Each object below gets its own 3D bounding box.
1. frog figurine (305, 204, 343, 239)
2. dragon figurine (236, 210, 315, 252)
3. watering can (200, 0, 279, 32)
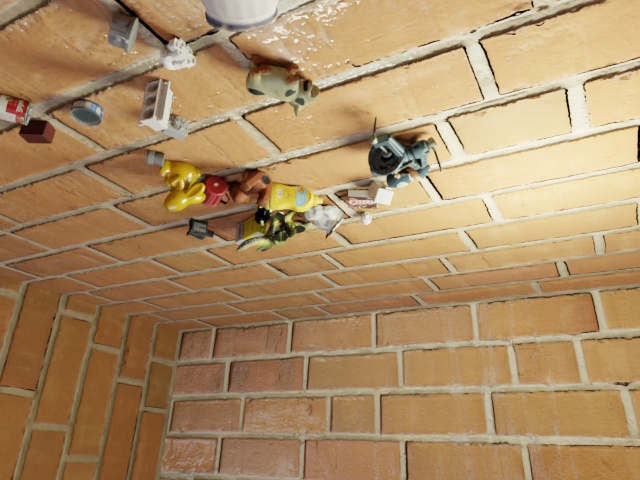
[{"bbox_3d":[0.006,-0.101,2.003,0.124,0.159,0.135,-48,-1,-19],"label":"frog figurine"},{"bbox_3d":[-0.181,-0.004,2.036,0.414,0.123,0.238,-25,-15,-31],"label":"dragon figurine"},{"bbox_3d":[-0.123,-0.512,1.007,0.220,0.348,0.106,88,-175,-67],"label":"watering can"}]
